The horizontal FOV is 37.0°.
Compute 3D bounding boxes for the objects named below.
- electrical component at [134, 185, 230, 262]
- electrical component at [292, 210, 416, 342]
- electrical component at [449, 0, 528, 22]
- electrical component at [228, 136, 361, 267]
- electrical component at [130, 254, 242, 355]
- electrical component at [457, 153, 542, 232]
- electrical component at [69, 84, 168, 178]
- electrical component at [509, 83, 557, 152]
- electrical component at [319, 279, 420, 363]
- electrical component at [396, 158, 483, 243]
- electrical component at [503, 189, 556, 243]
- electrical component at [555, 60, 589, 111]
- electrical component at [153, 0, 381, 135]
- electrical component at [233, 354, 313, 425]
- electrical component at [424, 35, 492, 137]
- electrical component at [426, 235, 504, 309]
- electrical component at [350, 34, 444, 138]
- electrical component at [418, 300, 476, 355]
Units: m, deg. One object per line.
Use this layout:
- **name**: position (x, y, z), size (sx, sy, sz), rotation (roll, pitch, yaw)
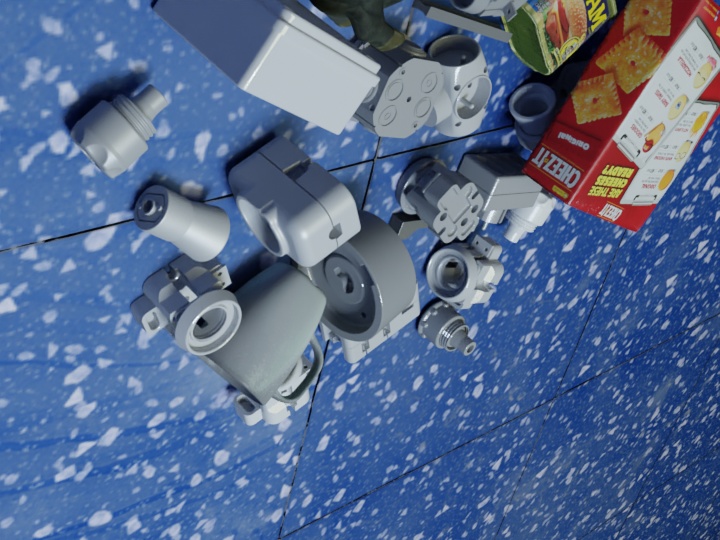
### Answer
- **electrical component**: position (-0.132, -0.036, 0.785), size (0.044, 0.044, 0.065), rotation (-54, 142, 7)
- **electrical component**: position (0.000, 0.000, 0.921), size (0.060, 0.108, 0.108), rotation (-32, 144, -35)
- **electrical component**: position (0.102, -0.229, 0.855), size (0.055, 0.066, 0.048), rotation (-13, 168, -33)
- **electrical component**: position (-0.053, -0.050, 0.813), size (0.059, 0.095, 0.053), rotation (-38, 146, -18)
- **electrical component**: position (-0.129, 0.029, 0.838), size (0.078, 0.057, 0.058), rotation (-36, 145, -21)
- **electrical component**: position (0.129, -0.070, 1.053), size (0.083, 0.047, 0.075), rotation (-8, 129, -46)
- **electrical component**: position (-0.153, -0.094, 0.699), size (0.062, 0.043, 0.043), rotation (-45, 147, -10)
- **electrical component**: position (0.169, -0.145, 1.027), size (0.045, 0.045, 0.055), rotation (-44, 147, -9)
- **electrical component**: position (0.008, 0.034, 1.012), size (0.089, 0.050, 0.055), rotation (-35, 145, -21)
- **electrical component**: position (0.070, -0.066, 0.979), size (0.058, 0.057, 0.078), rotation (-47, 147, -3)
- **electrical component**: position (0.172, -0.058, 1.120), size (0.043, 0.043, 0.062), rotation (6, 120, -52)
- **electrical component**: position (0.228, -0.160, 1.074), size (0.059, 0.054, 0.095), rotation (-18, 136, -39)
- **electrical component**: position (-0.059, -0.148, 0.696), size (0.056, 0.109, 0.109), rotation (-55, 147, 13)
- **electrical component**: position (-0.079, 0.096, 0.967), size (0.078, 0.058, 0.057), rotation (-34, 147, -22)
- **electrical component**: position (0.068, -0.146, 0.907), size (0.079, 0.044, 0.077), rotation (-35, 144, -21)
- **electrical component**: position (0.104, 0.003, 1.089), size (0.057, 0.058, 0.078), rotation (-1, 124, -53)
- **electrical component**: position (0.022, -0.145, 0.847), size (0.080, 0.051, 0.080), rotation (-31, 143, -27)
- **electrical component**: position (0.095, 0.065, 1.136), size (0.048, 0.062, 0.048), rotation (-31, 143, -27)
